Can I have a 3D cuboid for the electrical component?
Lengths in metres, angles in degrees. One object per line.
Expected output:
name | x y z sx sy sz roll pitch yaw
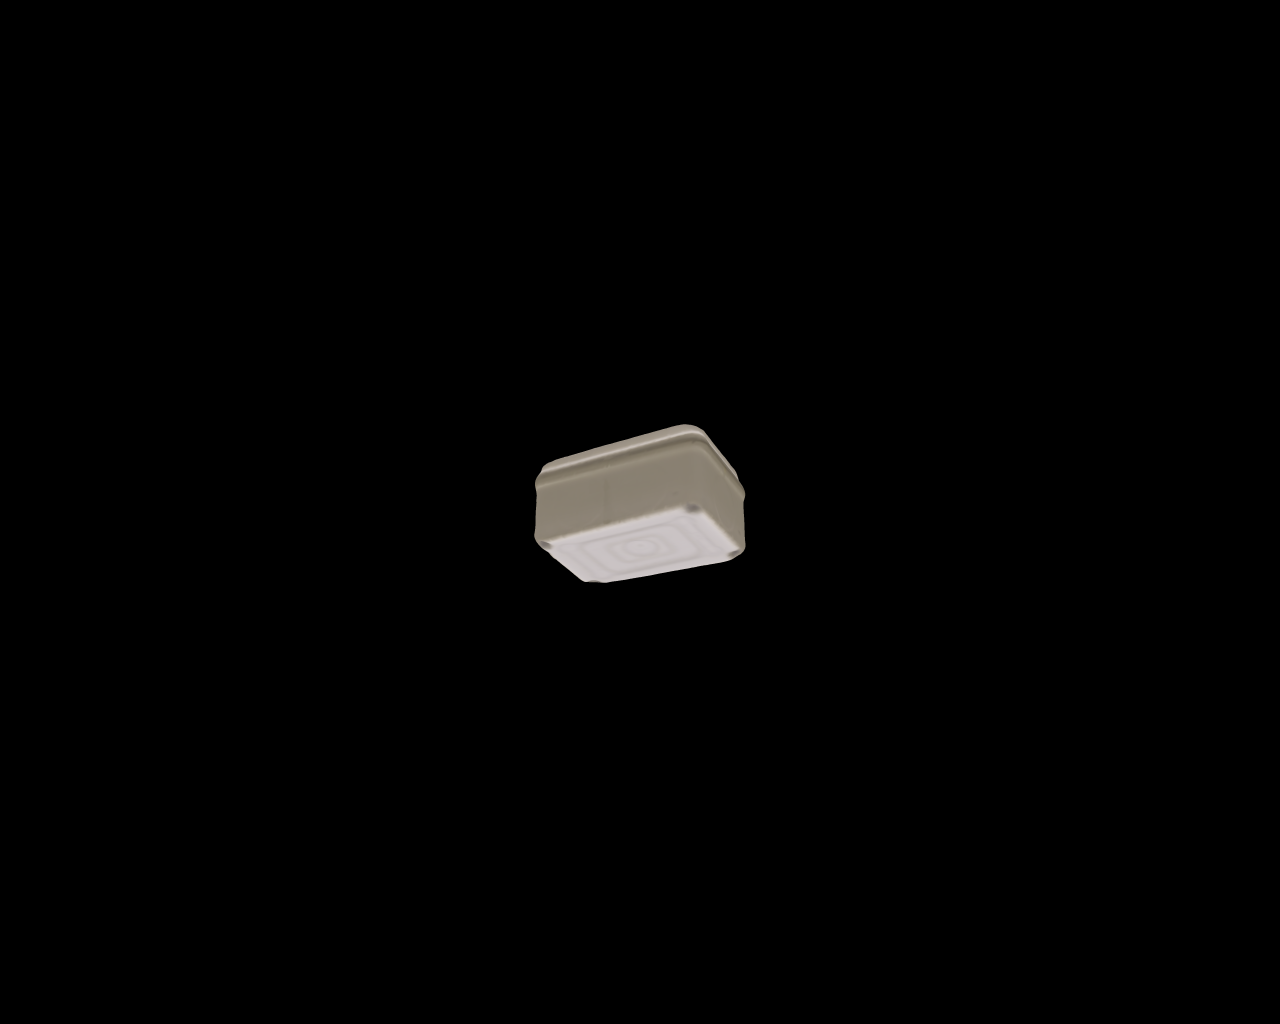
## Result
electrical component | 0.001 -0.003 0.650 0.113 0.057 0.078 -13 -32 22
